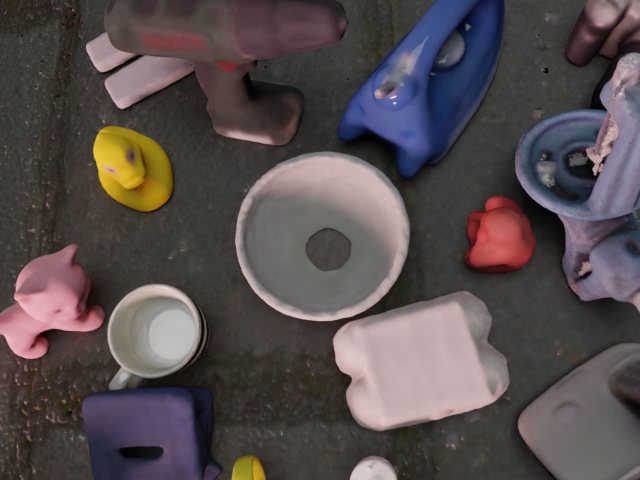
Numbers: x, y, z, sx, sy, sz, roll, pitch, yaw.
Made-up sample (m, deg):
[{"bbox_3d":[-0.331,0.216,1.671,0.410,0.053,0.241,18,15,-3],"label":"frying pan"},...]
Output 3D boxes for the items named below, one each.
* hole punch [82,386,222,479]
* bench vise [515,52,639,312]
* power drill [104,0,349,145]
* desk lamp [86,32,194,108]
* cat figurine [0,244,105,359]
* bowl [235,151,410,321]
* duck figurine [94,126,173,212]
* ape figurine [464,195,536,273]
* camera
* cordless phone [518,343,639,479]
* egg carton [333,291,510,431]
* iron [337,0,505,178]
[{"bbox_3d":[-0.154,0.185,0.527,0.108,0.091,0.101,-5,74,5],"label":"hole punch"},{"bbox_3d":[0.255,-0.046,0.478,0.121,0.220,0.207,-37,74,-4],"label":"bench vise"},{"bbox_3d":[-0.077,-0.173,0.557,0.229,0.208,0.076,11,76,9],"label":"power drill"},{"bbox_3d":[-0.180,-0.265,0.591,0.203,0.214,0.118,-31,73,-3],"label":"desk lamp"},{"bbox_3d":[-0.275,0.060,0.561,0.128,0.118,0.067,-29,73,-2],"label":"cat figurine"},{"bbox_3d":[0.005,0.002,0.569,0.167,0.075,0.167,-2,74,6],"label":"bowl"},{"bbox_3d":[-0.210,-0.087,0.612,0.077,0.086,0.104,-36,74,-4],"label":"duck figurine"},{"bbox_3d":[0.170,-0.006,0.543,0.076,0.092,0.078,42,83,15],"label":"ape figurine"},{"bbox_3d":[0.317,-0.185,0.572,0.143,0.101,0.137,32,80,14],"label":"camera"},{"bbox_3d":[0.246,0.141,0.445,0.147,0.185,0.094,-36,74,-4],"label":"cordless phone"},{"bbox_3d":[0.093,0.113,0.531,0.150,0.069,0.107,-17,73,2],"label":"egg carton"},{"bbox_3d":[0.123,-0.199,0.576,0.118,0.141,0.258,33,80,14],"label":"iron"}]
